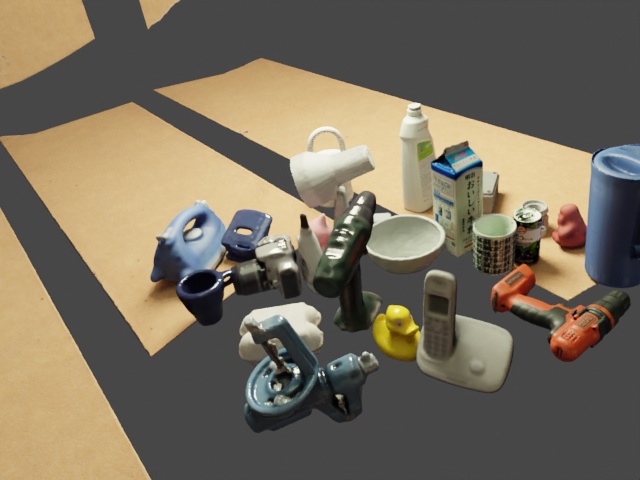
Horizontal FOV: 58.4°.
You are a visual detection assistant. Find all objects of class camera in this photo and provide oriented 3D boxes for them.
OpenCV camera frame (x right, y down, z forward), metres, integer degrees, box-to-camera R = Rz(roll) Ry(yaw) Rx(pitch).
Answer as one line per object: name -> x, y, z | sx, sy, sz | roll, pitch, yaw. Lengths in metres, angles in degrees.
camera -> -0.115, 0.052, 1.175 | 0.137, 0.101, 0.143 | -14, 33, -6

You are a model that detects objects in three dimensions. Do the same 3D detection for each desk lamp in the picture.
desk lamp -> 0.050, -0.104, 1.264 | 0.203, 0.214, 0.118 | -5, 33, 7

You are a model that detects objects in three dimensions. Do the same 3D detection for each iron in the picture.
iron -> -0.285, -0.013, 1.282 | 0.118, 0.142, 0.258 | 3, 35, 19

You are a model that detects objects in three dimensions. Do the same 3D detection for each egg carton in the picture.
egg carton -> -0.069, 0.169, 1.014 | 0.150, 0.069, 0.107 | -10, 33, 1

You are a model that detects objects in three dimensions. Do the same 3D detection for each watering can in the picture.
watering can -> 0.026, -0.183, 1.408 | 0.101, 0.194, 0.172 | -25, 36, -22

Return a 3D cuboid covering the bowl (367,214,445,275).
bowl -> 0.173, 0.020, 1.171 | 0.167, 0.075, 0.167 | -7, 33, 5

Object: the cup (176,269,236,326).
cup -> -0.212, 0.112, 1.115 | 0.118, 0.095, 0.091 | -25, 36, -22

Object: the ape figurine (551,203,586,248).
ape figurine -> 0.499, -0.033, 1.150 | 0.075, 0.092, 0.078 | 20, 43, 37

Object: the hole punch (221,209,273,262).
hole punch -> -0.160, -0.008, 1.287 | 0.108, 0.091, 0.101 | 10, 38, 28

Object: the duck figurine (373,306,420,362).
duck figurine -> 0.132, 0.148, 0.978 | 0.078, 0.086, 0.104 | -29, 37, -26

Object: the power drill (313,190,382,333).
power drill -> 0.059, 0.050, 1.033 | 0.075, 0.209, 0.230 | 6, 36, 23

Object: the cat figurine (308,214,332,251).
cat figurine -> 0.011, 0.004, 1.199 | 0.067, 0.118, 0.127 | -23, 35, -19

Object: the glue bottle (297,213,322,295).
glue bottle -> -0.020, 0.022, 1.130 | 0.037, 0.173, 0.078 | -23, 35, -19

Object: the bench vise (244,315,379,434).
bench vise -> -0.027, 0.180, 0.849 | 0.208, 0.220, 0.121 | -22, 35, -18

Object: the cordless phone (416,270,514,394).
cordless phone -> 0.221, 0.137, 0.881 | 0.147, 0.185, 0.094 | 10, 38, 28
